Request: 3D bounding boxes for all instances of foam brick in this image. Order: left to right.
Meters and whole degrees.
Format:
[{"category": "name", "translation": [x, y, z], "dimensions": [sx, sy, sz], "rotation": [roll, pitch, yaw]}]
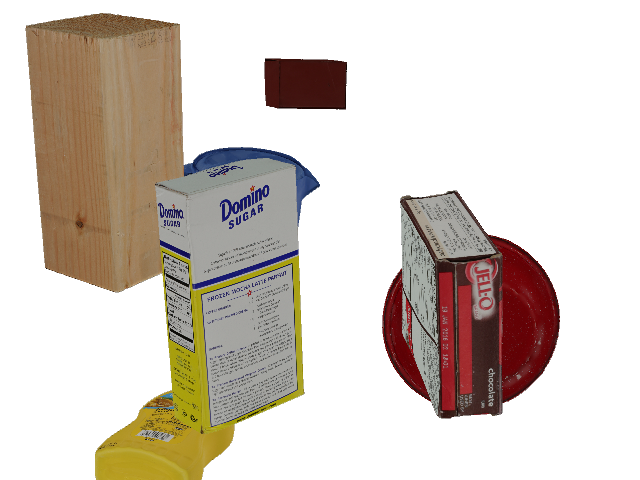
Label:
[{"category": "foam brick", "translation": [-0.016, -0.167, 1.141], "dimensions": [0.078, 0.051, 0.053], "rotation": [-2, 12, -19]}]

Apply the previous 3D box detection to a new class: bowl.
[{"category": "bowl", "translation": [0.137, 0.077, 0.934], "dimensions": [0.162, 0.162, 0.055], "rotation": [0, 6, -3]}]

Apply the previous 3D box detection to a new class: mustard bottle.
[{"category": "mustard bottle", "translation": [-0.138, 0.188, 1.048], "dimensions": [0.096, 0.058, 0.191], "rotation": [7, 18, 15]}]

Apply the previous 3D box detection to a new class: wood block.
[{"category": "wood block", "translation": [-0.174, -0.075, 0.881], "dimensions": [0.091, 0.206, 0.090], "rotation": [15, 25, 31]}]

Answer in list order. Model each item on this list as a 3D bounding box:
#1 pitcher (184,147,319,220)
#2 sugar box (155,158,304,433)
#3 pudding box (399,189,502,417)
[{"category": "pitcher", "translation": [-0.103, 0.017, 1.280], "dimensions": [0.149, 0.243, 0.144], "rotation": [20, 26, 30]}, {"category": "sugar box", "translation": [-0.060, 0.037, 0.738], "dimensions": [0.093, 0.176, 0.048], "rotation": [-18, 23, -38]}, {"category": "pudding box", "translation": [0.070, 0.031, 0.583], "dimensions": [0.039, 0.090, 0.113], "rotation": [-4, 20, -6]}]
